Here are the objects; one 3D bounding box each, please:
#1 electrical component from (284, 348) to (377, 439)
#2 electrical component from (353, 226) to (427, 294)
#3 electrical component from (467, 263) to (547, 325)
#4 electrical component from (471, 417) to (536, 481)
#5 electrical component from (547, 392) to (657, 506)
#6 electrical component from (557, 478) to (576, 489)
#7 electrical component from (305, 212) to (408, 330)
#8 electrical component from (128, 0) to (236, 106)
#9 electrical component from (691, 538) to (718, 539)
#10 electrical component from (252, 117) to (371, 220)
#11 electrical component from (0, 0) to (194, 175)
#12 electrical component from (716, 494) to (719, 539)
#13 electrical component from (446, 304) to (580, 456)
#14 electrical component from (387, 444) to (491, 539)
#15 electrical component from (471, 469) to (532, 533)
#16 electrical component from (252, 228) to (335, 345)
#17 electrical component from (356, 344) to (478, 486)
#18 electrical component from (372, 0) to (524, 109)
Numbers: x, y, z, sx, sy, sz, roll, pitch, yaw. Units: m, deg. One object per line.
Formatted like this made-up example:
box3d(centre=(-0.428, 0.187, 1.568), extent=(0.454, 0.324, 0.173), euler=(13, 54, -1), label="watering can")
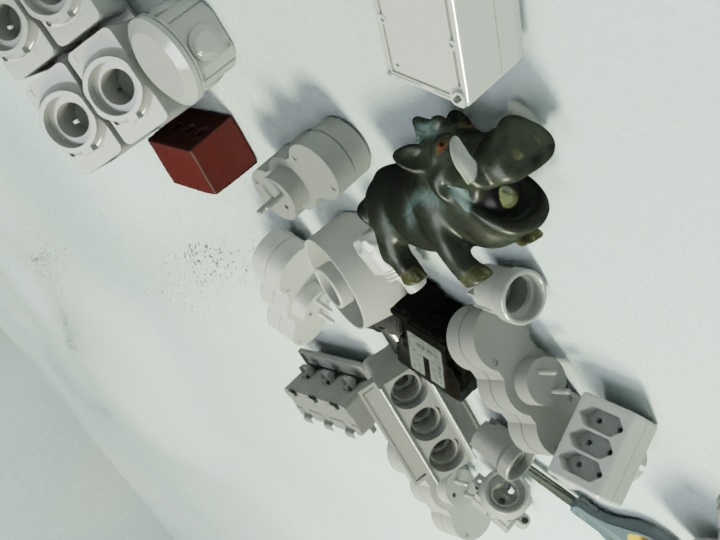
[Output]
box3d(centre=(-0.021, 0.128, 1.116), extent=(0.121, 0.063, 0.078), euler=(7, 135, 55), label="electrical component")
box3d(centre=(0.028, -0.010, 0.846), extent=(0.062, 0.043, 0.043), euler=(52, 156, -13), label="electrical component")
box3d(centre=(0.104, 0.016, 0.767), extent=(0.046, 0.040, 0.040), euler=(18, 144, 58), label="electrical component")
box3d(centre=(0.126, 0.157, 0.948), extent=(0.046, 0.040, 0.040), euler=(38, 155, 34), label="electrical component")
box3d(centre=(0.187, 0.136, 0.793), extent=(0.047, 0.065, 0.077), euler=(23, 176, 43), label="electrical component")
box3d(centre=(0.182, 0.153, 0.849), extent=(0.040, 0.040, 0.046), euler=(53, 149, -13), label="electrical component")
box3d(centre=(0.000, 0.000, 0.912), extent=(0.099, 0.064, 0.099), euler=(52, 165, 21), label="electrical component")
box3d(centre=(-0.143, -0.177, 0.861), extent=(0.080, 0.051, 0.080), euler=(37, 154, 21), label="electrical component")
box3d(centre=(0.260, 0.252, 0.795), extent=(0.108, 0.108, 0.060), euler=(39, 149, 17), label="electrical component")
box3d(centre=(-0.052, -0.068, 0.850), extent=(0.052, 0.074, 0.138), euler=(51, 156, -10), label="electrical component")
box3d(centre=(-0.244, -0.187, 0.915), extent=(0.105, 0.060, 0.186), euler=(-29, 100, 25), label="electrical component")
box3d(centre=(0.268, 0.177, 0.746), extent=(0.040, 0.040, 0.046), euler=(19, 138, 47), label="electrical component")
box3d(centre=(0.130, 0.084, 0.811), extent=(0.138, 0.052, 0.074), euler=(54, 155, -15), label="electrical component")
box3d(centre=(0.090, 0.215, 1.079), extent=(0.138, 0.052, 0.074), euler=(55, 154, -20), label="electrical component")
box3d(centre=(0.135, 0.215, 1.015), extent=(0.066, 0.048, 0.055), euler=(39, 162, 17), label="electrical component")
box3d(centre=(-0.052, 0.026, 1.022), extent=(0.074, 0.052, 0.138), euler=(34, 154, 27), label="electrical component")
box3d(centre=(0.053, 0.128, 0.990), extent=(0.121, 0.079, 0.063), euler=(60, 175, -27), label="electrical component")
box3d(centre=(0.048, -0.148, 0.577), extent=(0.062, 0.061, 0.096), euler=(29, 151, 35), label="electrical component")
